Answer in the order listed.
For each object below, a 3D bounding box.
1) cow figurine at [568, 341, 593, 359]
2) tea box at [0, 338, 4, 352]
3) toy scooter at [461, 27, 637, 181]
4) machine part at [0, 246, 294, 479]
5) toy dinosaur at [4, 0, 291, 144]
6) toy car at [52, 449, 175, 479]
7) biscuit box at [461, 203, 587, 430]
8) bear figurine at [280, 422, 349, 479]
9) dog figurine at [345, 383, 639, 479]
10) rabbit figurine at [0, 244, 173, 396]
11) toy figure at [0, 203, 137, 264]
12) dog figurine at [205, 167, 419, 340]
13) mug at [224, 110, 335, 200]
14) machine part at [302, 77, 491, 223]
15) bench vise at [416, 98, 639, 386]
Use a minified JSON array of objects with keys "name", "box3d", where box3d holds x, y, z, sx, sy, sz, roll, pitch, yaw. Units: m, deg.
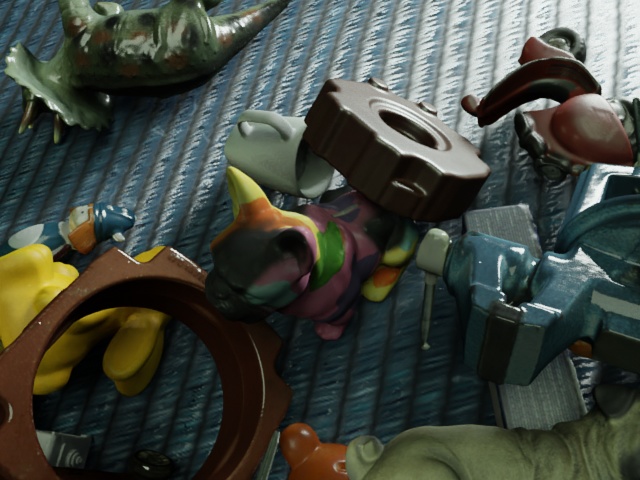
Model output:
[{"name":"cow figurine","box3d":[0.283,0.063,0.423,0.168,0.068,0.098,7,64,36]},{"name":"tea box","box3d":[-0.326,0.112,0.487,0.068,0.098,0.170,-30,29,-2]},{"name":"toy scooter","box3d":[0.222,-0.125,0.531,0.135,0.075,0.184,-19,61,3]},{"name":"machine part","box3d":[-0.139,0.123,0.426,0.201,0.087,0.201,41,51,-11]},{"name":"toy dinosaur","box3d":[-0.202,-0.230,0.649,0.405,0.131,0.192,-9,78,4]},{"name":"toy car","box3d":[-0.217,0.212,0.435,0.202,0.053,0.089,16,83,-24]},{"name":"biscuit box","box3d":[0.169,0.069,0.464,0.063,0.059,0.202,-8,66,8]},{"name":"bear figurine","box3d":[-0.004,0.254,0.404,0.132,0.120,0.196,-52,27,32]},{"name":"dog figurine","box3d":[0.135,0.147,0.364,0.172,0.121,0.190,43,83,0]},{"name":"rabbit figurine","box3d":[-0.208,0.066,0.521,0.173,0.121,0.162,-20,66,-18]},{"name":"toy figure","box3d":[-0.280,0.000,0.591,0.154,0.057,0.064,-27,70,-2]},{"name":"dog figurine","box3d":[-0.001,-0.001,0.445,0.191,0.219,0.109,-43,69,-7]},{"name":"mug","box3d":[-0.052,-0.095,0.563,0.107,0.109,0.081,12,75,31]},{"name":"machine part","box3d":[0.073,-0.088,0.500,0.179,0.179,0.056,46,125,25]},{"name":"bench vise","box3d":[0.195,0.008,0.388,0.224,0.128,0.240,8,43,33]}]
